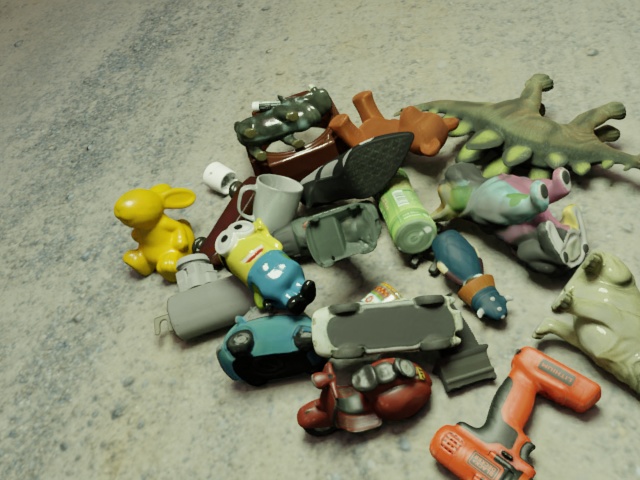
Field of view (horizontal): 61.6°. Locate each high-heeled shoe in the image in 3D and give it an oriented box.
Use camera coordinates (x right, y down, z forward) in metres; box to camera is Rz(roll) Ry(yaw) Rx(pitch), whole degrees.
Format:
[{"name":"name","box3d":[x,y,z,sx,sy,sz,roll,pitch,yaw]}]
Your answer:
[{"name":"high-heeled shoe","box3d":[0.060,-0.125,0.937,0.249,0.086,0.145,-30,18,21]}]

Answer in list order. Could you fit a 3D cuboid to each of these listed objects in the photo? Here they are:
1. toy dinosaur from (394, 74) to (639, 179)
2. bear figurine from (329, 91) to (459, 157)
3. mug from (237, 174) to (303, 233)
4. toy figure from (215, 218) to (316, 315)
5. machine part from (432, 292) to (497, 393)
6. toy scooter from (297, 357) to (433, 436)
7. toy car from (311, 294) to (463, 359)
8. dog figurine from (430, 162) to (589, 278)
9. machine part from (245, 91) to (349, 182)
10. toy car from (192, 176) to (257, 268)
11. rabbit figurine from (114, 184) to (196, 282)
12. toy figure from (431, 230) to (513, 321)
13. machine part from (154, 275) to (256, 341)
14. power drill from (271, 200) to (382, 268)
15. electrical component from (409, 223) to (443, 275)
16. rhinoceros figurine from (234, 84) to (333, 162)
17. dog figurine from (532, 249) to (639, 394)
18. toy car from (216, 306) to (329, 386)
[{"name":"toy dinosaur","box3d":[0.339,-0.192,0.936,0.198,0.104,0.472,-43,45,-14]},{"name":"bear figurine","box3d":[0.134,-0.202,0.957,0.196,0.131,0.120,0,44,54]},{"name":"mug","box3d":[-0.090,-0.052,0.937,0.109,0.107,0.081,0,26,-28]},{"name":"toy figure","box3d":[-0.084,0.044,0.782,0.180,0.089,0.082,37,46,27]},{"name":"machine part","box3d":[0.184,0.139,0.746,0.084,0.039,0.139,-20,49,7]},{"name":"toy scooter","box3d":[0.051,0.190,0.680,0.184,0.135,0.075,-18,48,1]},{"name":"toy car","box3d":[0.089,0.115,0.710,0.202,0.056,0.073,-5,78,-5]},{"name":"dog figurine","box3d":[0.273,-0.033,0.824,0.108,0.191,0.219,-31,15,-34]},{"name":"machine part","box3d":[-0.050,-0.204,1.081,0.201,0.087,0.201,-22,48,1]},{"name":"toy car","box3d":[-0.156,-0.035,0.993,0.089,0.053,0.202,6,56,35]},{"name":"rabbit figurine","box3d":[-0.287,-0.029,0.952,0.122,0.173,0.162,16,62,33]},{"name":"toy figure","box3d":[0.221,0.055,0.786,0.064,0.057,0.154,-36,61,14]},{"name":"machine part","box3d":[-0.152,0.099,0.862,0.243,0.079,0.079,-18,48,4]},{"name":"power drill","box3d":[-0.002,-0.003,0.846,0.232,0.207,0.086,-18,90,-10]},{"name":"electrical component","box3d":[0.185,0.012,0.864,0.063,0.021,0.094,21,59,31]},{"name":"rhinoceros figurine","box3d":[-0.065,-0.221,1.002,0.190,0.073,0.112,-25,37,-2]},{"name":"dog figurine","box3d":[0.397,0.111,0.675,0.191,0.121,0.172,34,69,21]},{"name":"toy car","box3d":[-0.066,0.139,0.778,0.162,0.109,0.103,-12,46,5]}]
